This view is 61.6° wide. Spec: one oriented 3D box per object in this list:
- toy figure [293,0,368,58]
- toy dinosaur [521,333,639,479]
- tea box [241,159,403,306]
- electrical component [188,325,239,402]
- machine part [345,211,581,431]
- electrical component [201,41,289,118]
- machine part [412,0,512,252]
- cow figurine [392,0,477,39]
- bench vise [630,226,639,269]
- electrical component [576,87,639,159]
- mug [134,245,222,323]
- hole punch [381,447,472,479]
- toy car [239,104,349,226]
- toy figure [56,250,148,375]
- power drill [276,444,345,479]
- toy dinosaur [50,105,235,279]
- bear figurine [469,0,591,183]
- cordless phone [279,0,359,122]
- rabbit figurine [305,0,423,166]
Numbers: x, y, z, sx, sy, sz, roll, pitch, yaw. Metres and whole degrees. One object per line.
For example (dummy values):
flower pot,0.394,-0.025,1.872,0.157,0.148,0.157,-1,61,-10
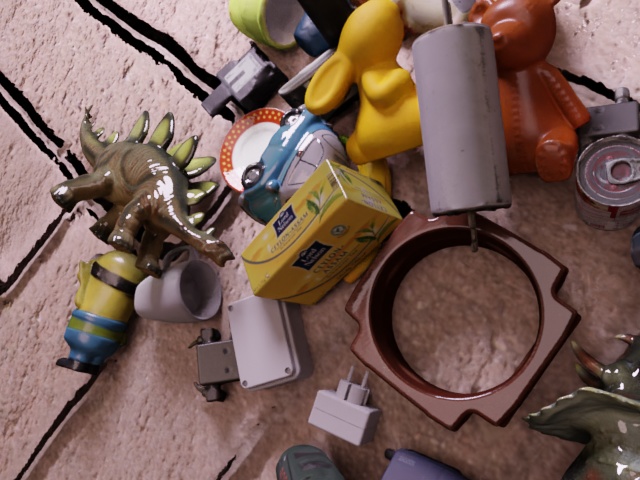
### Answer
toy figure,0.029,-0.323,0.738,0.154,0.064,0.058,-47,27,2
toy dinosaur,0.258,0.278,0.464,0.192,0.131,0.404,13,90,43
tea box,-0.001,-0.002,0.621,0.169,0.098,0.068,-46,50,29
electrical component,-0.133,0.158,0.701,0.078,0.045,0.102,-13,73,-7
machine part,0.147,0.079,0.573,0.201,0.087,0.201,35,94,27
electrical component,-0.112,-0.219,0.780,0.119,0.047,0.075,-46,64,8
machine part,0.135,-0.110,0.512,0.079,0.079,0.243,-8,90,22
cow figurine,0.183,-0.289,0.651,0.195,0.085,0.127,30,96,28
bench vise,0.406,0.010,0.445,0.241,0.129,0.223,-20,77,37
electrical component,0.308,-0.124,0.579,0.063,0.021,0.094,0,62,30
mug,-0.202,0.065,0.733,0.107,0.080,0.109,-16,72,27
hole punch,0.107,0.283,0.540,0.142,0.092,0.115,16,80,30
toy car,-0.016,-0.081,0.666,0.103,0.109,0.161,27,83,37
toy figure,-0.306,0.102,0.769,0.089,0.082,0.180,12,74,6
power drill,-0.009,0.322,0.525,0.086,0.232,0.207,-3,96,-11
toy dinosaur,-0.265,-0.089,0.767,0.472,0.104,0.198,31,69,33
bear figurine,0.204,-0.162,0.554,0.120,0.132,0.195,-1,111,40
cordless phone,-0.008,-0.239,0.661,0.146,0.184,0.089,-34,63,12
rabbit figurine,0.067,-0.182,0.621,0.162,0.122,0.173,-12,105,20
